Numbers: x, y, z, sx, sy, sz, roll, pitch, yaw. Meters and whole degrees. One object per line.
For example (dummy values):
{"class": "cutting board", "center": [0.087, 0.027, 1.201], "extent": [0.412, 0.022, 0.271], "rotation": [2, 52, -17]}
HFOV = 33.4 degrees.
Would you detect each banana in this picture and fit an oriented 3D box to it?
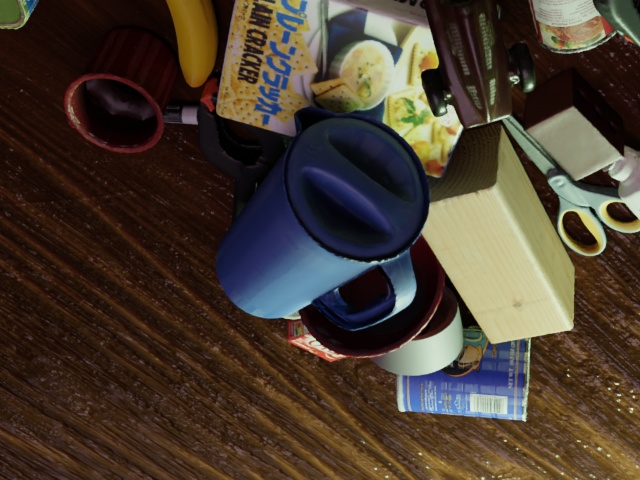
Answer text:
{"class": "banana", "center": [-0.127, -0.214, 0.925], "extent": [0.070, 0.037, 0.197], "rotation": [7, 140, 36]}

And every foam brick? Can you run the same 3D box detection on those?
{"class": "foam brick", "center": [0.223, -0.102, 0.937], "extent": [0.078, 0.053, 0.051], "rotation": [38, 133, -26]}

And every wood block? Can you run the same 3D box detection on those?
{"class": "wood block", "center": [0.169, -0.001, 1.034], "extent": [0.091, 0.090, 0.206], "rotation": [-14, 131, 26]}

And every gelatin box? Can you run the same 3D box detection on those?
{"class": "gelatin box", "center": [0.016, 0.109, 1.223], "extent": [0.073, 0.030, 0.089], "rotation": [-19, 148, 30]}

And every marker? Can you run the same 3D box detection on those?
{"class": "marker", "center": [-0.176, -0.126, 1.045], "extent": [0.121, 0.020, 0.020], "rotation": [4, 138, 11]}

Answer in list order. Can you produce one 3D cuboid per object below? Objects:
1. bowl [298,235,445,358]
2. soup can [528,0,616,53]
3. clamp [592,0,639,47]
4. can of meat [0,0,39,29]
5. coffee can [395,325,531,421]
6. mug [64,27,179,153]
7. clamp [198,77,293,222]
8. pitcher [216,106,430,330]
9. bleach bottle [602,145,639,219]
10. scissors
{"class": "bowl", "center": [0.058, 0.047, 1.089], "extent": [0.162, 0.162, 0.055], "rotation": [-8, 159, 23]}
{"class": "soup can", "center": [0.190, -0.205, 0.821], "extent": [0.069, 0.068, 0.102], "rotation": [-7, 134, 22]}
{"class": "clamp", "center": [0.222, -0.215, 0.768], "extent": [0.120, 0.039, 0.171], "rotation": [-14, 125, -14]}
{"class": "can of meat", "center": [-0.284, -0.228, 0.914], "extent": [0.102, 0.084, 0.057], "rotation": [4, 138, 11]}
{"class": "coffee can", "center": [0.161, 0.145, 1.187], "extent": [0.140, 0.102, 0.103], "rotation": [3, 137, 13]}
{"class": "mug", "center": [-0.188, -0.138, 0.988], "extent": [0.117, 0.081, 0.093], "rotation": [-20, 129, 32]}
{"class": "clamp", "center": [-0.048, -0.077, 1.050], "extent": [0.165, 0.036, 0.210], "rotation": [-7, 137, 21]}
{"class": "pitcher", "center": [-0.006, 0.001, 0.971], "extent": [0.145, 0.149, 0.243], "rotation": [19, 155, -16]}
{"class": "bleach bottle", "center": [0.377, -0.028, 0.970], "extent": [0.250, 0.068, 0.103], "rotation": [25, 137, -9]}
{"class": "scissors", "center": [0.246, -0.058, 1.006], "extent": [0.096, 0.016, 0.201], "rotation": [-12, 132, 24]}
